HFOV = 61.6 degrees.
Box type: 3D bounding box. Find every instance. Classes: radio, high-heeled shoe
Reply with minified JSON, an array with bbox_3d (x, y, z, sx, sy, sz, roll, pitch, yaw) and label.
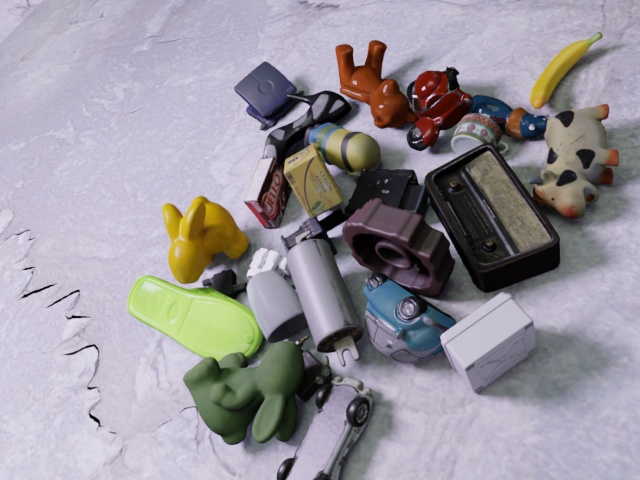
[{"bbox_3d":[0.263,-0.037,0.847,0.131,0.073,0.230,-25,49,8],"label":"radio"},{"bbox_3d":[-0.032,-0.210,1.140,0.145,0.086,0.248,17,79,4],"label":"high-heeled shoe"}]

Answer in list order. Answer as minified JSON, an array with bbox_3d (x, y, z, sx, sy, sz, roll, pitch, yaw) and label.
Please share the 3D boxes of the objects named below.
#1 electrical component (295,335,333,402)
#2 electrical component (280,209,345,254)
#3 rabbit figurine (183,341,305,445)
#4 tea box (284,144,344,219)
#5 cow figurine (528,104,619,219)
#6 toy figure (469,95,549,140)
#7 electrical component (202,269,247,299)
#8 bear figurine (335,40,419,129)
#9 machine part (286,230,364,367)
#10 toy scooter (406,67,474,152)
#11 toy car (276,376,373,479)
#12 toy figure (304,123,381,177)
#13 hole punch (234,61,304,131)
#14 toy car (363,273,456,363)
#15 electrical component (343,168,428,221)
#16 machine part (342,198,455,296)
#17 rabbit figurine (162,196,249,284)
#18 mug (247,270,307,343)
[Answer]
[{"bbox_3d":[-0.022,0.199,0.832,0.078,0.045,0.102,-40,49,-8],"label":"electrical component"},{"bbox_3d":[-0.002,-0.003,0.953,0.119,0.074,0.048,-28,48,2],"label":"electrical component"},{"bbox_3d":[-0.095,0.219,0.791,0.170,0.121,0.159,-32,62,18],"label":"rabbit figurine"},{"bbox_3d":[-0.013,-0.109,0.972,0.068,0.098,0.170,-28,17,6],"label":"tea box"},{"bbox_3d":[0.390,-0.120,0.840,0.127,0.085,0.195,-1,59,19],"label":"cow figurine"},{"bbox_3d":[0.335,-0.215,0.955,0.155,0.057,0.064,33,81,34],"label":"toy figure"},{"bbox_3d":[-0.179,0.085,1.008,0.094,0.021,0.063,-18,50,14],"label":"electrical component"},{"bbox_3d":[0.116,-0.310,1.086,0.120,0.131,0.196,-14,38,-20],"label":"bear figurine"},{"bbox_3d":[0.004,0.085,0.840,0.079,0.079,0.243,-27,57,6],"label":"machine part"},{"bbox_3d":[0.225,-0.257,0.993,0.135,0.075,0.184,-28,43,46],"label":"toy scooter"},{"bbox_3d":[0.008,0.284,0.749,0.074,0.056,0.202,11,61,39],"label":"toy car"},{"bbox_3d":[0.040,-0.182,1.052,0.180,0.089,0.082,35,81,37],"label":"toy figure"},{"bbox_3d":[-0.123,-0.340,1.252,0.142,0.092,0.116,-43,53,-13],"label":"hole punch"},{"bbox_3d":[0.117,0.122,0.786,0.162,0.109,0.103,32,91,48],"label":"toy car"},{"bbox_3d":[0.121,-0.068,0.951,0.134,0.058,0.115,6,61,30],"label":"electrical component"},{"bbox_3d":[0.121,0.014,0.820,0.180,0.179,0.056,19,63,35],"label":"machine part"},{"bbox_3d":[-0.219,0.002,0.979,0.122,0.162,0.173,0,35,18],"label":"rabbit figurine"},{"bbox_3d":[-0.065,0.099,0.892,0.109,0.080,0.107,-21,63,-32],"label":"mug"}]
